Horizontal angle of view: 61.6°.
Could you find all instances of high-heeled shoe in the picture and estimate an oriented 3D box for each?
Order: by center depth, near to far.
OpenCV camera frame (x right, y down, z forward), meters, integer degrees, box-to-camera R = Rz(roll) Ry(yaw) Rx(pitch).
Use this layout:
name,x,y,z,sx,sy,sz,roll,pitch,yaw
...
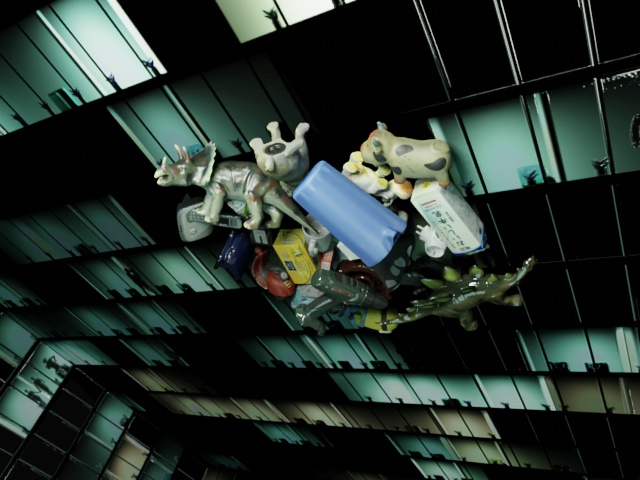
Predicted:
name,x,y,z,sx,sy,sz,roll,pitch,yaw
high-heeled shoe,0.202,0.050,1.359,0.145,0.086,0.248,-35,156,14

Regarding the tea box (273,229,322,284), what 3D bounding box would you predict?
name,x,y,z,sx,sy,sz,roll,pitch,yaw
tea box,-0.051,0.048,1.517,0.098,0.068,0.169,-3,137,26

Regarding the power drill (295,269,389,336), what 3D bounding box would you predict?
name,x,y,z,sx,sy,sz,roll,pitch,yaw
power drill,0.047,0.183,1.500,0.232,0.086,0.207,30,129,-23

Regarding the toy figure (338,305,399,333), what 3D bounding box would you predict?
name,x,y,z,sx,sy,sz,roll,pitch,yaw
toy figure,0.151,0.227,1.626,0.180,0.082,0.089,18,144,8

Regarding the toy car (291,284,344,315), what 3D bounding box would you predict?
name,x,y,z,sx,sy,sz,roll,pitch,yaw
toy car,-0.006,0.157,1.601,0.162,0.109,0.102,5,122,6

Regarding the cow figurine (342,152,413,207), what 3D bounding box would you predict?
name,x,y,z,sx,sy,sz,roll,pitch,yaw
cow figurine,0.125,-0.125,1.234,0.167,0.068,0.098,27,147,-2

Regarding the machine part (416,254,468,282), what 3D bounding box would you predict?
name,x,y,z,sx,sy,sz,roll,pitch,yaw
machine part,0.318,0.079,1.407,0.139,0.039,0.084,24,151,-18

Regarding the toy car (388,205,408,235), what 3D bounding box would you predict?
name,x,y,z,sx,sy,sz,roll,pitch,yaw
toy car,0.116,-0.045,1.325,0.202,0.073,0.056,1,136,23

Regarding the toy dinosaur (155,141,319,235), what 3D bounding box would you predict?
name,x,y,z,sx,sy,sz,roll,pitch,yaw
toy dinosaur,-0.190,-0.131,1.326,0.405,0.131,0.192,8,104,-8

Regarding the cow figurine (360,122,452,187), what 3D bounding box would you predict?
name,x,y,z,sx,sy,sz,roll,pitch,yaw
cow figurine,0.179,-0.180,1.133,0.195,0.085,0.127,8,145,20

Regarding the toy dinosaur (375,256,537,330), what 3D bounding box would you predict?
name,x,y,z,sx,sy,sz,roll,pitch,yaw
toy dinosaur,0.348,0.151,1.394,0.198,0.105,0.471,25,136,-28

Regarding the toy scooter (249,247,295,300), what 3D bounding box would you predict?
name,x,y,z,sx,sy,sz,roll,pitch,yaw
toy scooter,-0.148,0.092,1.591,0.184,0.075,0.135,30,140,33

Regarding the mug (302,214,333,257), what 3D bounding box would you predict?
name,x,y,z,sx,sy,sz,roll,pitch,yaw
mug,-0.003,-0.004,1.411,0.081,0.109,0.107,6,153,10

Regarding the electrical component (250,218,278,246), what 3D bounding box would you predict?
name,x,y,z,sx,sy,sz,roll,pitch,yaw
electrical component,-0.158,-0.014,1.509,0.075,0.048,0.119,11,139,13

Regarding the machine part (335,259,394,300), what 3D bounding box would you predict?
name,x,y,z,sx,sy,sz,roll,pitch,yaw
machine part,0.127,0.114,1.524,0.179,0.056,0.179,12,139,11

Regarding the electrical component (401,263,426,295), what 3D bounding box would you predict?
name,x,y,z,sx,sy,sz,roll,pitch,yaw
electrical component,0.251,0.103,1.462,0.078,0.045,0.102,3,138,19

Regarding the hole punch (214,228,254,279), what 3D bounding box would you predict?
name,x,y,z,sx,sy,sz,roll,pitch,yaw
hole punch,-0.244,0.042,1.552,0.092,0.142,0.115,27,155,-5

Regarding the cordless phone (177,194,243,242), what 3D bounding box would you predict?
name,x,y,z,sx,sy,sz,roll,pitch,yaw
cordless phone,-0.303,-0.047,1.511,0.184,0.089,0.146,12,140,4

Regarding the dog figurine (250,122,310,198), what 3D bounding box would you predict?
name,x,y,z,sx,sy,sz,roll,pitch,yaw
dog figurine,-0.076,-0.150,1.222,0.121,0.172,0.190,14,135,26
